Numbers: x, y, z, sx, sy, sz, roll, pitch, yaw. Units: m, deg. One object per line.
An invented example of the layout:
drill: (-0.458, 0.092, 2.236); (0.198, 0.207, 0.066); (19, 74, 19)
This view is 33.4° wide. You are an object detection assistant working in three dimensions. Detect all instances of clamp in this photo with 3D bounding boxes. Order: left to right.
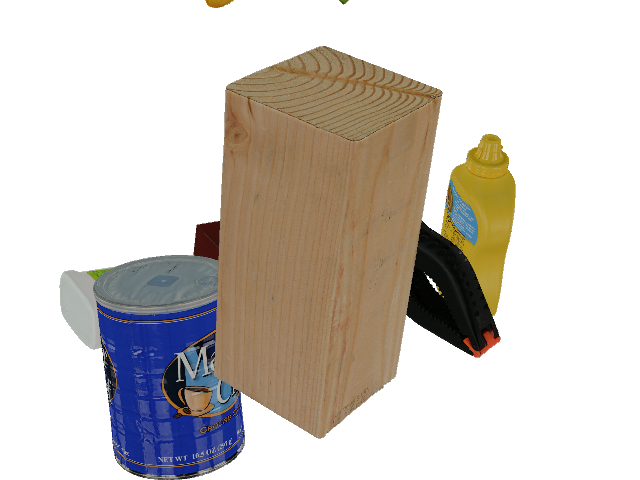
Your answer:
clamp: (0.069, 0.002, 0.856); (0.036, 0.210, 0.165); (-33, -21, -30)

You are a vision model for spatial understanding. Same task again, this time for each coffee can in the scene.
coffee can: (-0.113, 0.094, 0.808); (0.103, 0.140, 0.103); (-3, 19, 1)

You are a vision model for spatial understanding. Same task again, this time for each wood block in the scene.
wood block: (0.000, 0.002, 0.643); (0.091, 0.206, 0.090); (26, 38, 29)

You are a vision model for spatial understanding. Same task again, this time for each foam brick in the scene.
foam brick: (-0.086, 0.020, 1.047); (0.052, 0.051, 0.078); (-8, 31, -28)

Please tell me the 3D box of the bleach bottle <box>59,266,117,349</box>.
bleach bottle: (-0.167, 0.056, 1.245); (0.250, 0.068, 0.103); (-13, 33, -32)

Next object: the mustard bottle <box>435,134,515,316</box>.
mustard bottle: (0.158, -0.020, 1.075); (0.058, 0.192, 0.096); (-6, 37, -13)

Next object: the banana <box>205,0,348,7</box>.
banana: (-0.048, -0.259, 1.030); (0.197, 0.070, 0.037); (-17, -29, -46)
